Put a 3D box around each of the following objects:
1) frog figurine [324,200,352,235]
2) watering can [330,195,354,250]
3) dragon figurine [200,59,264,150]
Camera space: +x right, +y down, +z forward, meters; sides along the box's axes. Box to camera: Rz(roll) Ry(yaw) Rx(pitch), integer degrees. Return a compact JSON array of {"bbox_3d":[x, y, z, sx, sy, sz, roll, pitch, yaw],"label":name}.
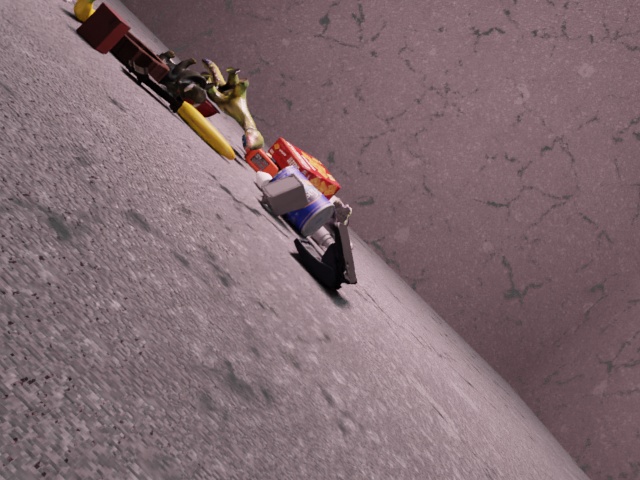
[{"bbox_3d":[0.005,-0.082,1.628,0.160,0.122,0.138,8,12,35],"label":"frog figurine"},{"bbox_3d":[0.039,-0.082,1.796,0.353,0.103,0.223,55,13,23],"label":"watering can"},{"bbox_3d":[-0.246,-0.373,1.482,0.418,0.122,0.237,58,-8,52],"label":"dragon figurine"}]
